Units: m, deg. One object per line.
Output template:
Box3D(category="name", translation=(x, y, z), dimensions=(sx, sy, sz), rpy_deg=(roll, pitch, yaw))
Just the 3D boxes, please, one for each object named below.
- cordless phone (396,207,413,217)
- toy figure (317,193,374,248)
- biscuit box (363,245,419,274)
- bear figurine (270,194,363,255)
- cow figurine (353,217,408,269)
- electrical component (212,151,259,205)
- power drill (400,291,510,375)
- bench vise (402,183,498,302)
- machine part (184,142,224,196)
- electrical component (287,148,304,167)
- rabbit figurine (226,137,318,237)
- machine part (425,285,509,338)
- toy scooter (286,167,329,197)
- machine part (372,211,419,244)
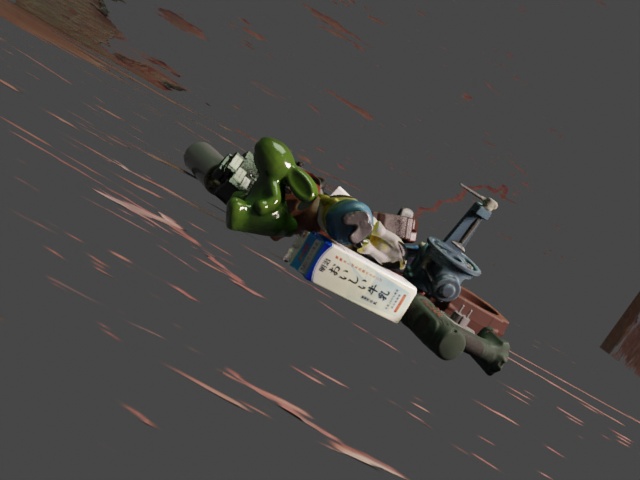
Box3D(category="cordless phone", translation=(0.194, 0.011, 1.342), dimensions=(0.146, 0.184, 0.089), rpy_deg=(21, 9, -46))
Box3D(category="toy figure", translation=(0.049, -0.035, 0.942), dimensions=(0.089, 0.082, 0.180), rpy_deg=(5, 7, -16))
Box3D(category="biscuit box", translation=(0.177, 0.044, 1.227), dimensions=(0.203, 0.062, 0.059), rpy_deg=(2, 10, 0))
Box3D(category="bear figurine", translation=(0.001, -0.004, 1.096), dimensions=(0.132, 0.120, 0.195), rpy_deg=(-10, -47, 30))
Box3D(category="cow figurine", translation=(0.118, 0.009, 1.020), dimensions=(0.098, 0.068, 0.167), rpy_deg=(34, 5, -6))
Box3D(category="electrical component", translation=(-0.149, -0.112, 1.086), dimensions=(0.134, 0.058, 0.115), rpy_deg=(42, 40, -17))
Box3D(category="power drill", translation=(0.241, 0.162, 1.013), dimensions=(0.207, 0.086, 0.232), rpy_deg=(32, 8, -19))
Box3D(category="bench vise", translation=(0.265, 0.014, 1.069), dimensions=(0.129, 0.240, 0.224), rpy_deg=(33, 18, 0))
Box3D(category="machine part", translation=(-0.243, -0.160, 1.194), dimensions=(0.079, 0.079, 0.243), rpy_deg=(24, 11, -36))
Box3D(category="electrical component", translation=(-0.090, -0.190, 1.276), dimensions=(0.078, 0.045, 0.102), rpy_deg=(8, -3, -24))
Box3D(category="rabbit figurine", translation=(-0.084, -0.094, 0.962), dimensions=(0.159, 0.170, 0.121), rpy_deg=(13, 11, 3))
Box3D(category="machine part", translation=(0.320, 0.159, 1.258), dimensions=(0.201, 0.087, 0.201), rpy_deg=(30, 8, -10))
Box3D(category="toy scooter", translation=(-0.050, -0.119, 1.201), dimensions=(0.135, 0.075, 0.184), rpy_deg=(26, 24, -15))
Box3D(category="machine part", translation=(0.129, -0.025, 1.202), dimensions=(0.179, 0.056, 0.179), rpy_deg=(6, -5, 0))
